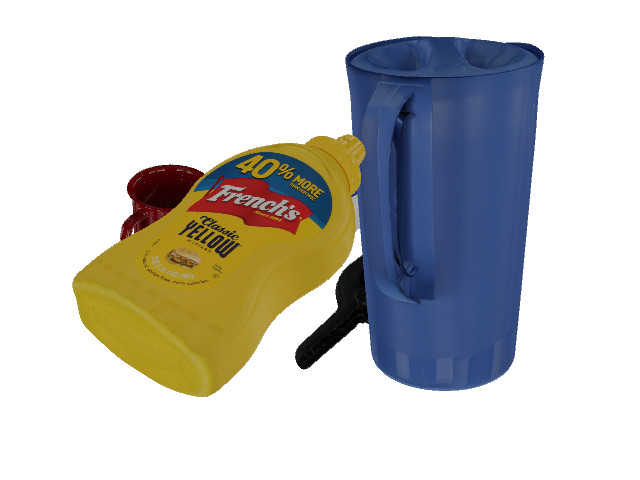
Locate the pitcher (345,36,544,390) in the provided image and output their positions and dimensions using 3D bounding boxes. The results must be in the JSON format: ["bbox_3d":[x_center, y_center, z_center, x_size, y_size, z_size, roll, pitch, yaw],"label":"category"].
[{"bbox_3d":[0.082,-0.016,0.754,0.149,0.243,0.145,-8,22,-15],"label":"pitcher"}]

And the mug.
[{"bbox_3d":[-0.171,-0.020,1.163,0.093,0.081,0.117,25,40,27],"label":"mug"}]

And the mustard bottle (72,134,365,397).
[{"bbox_3d":[-0.037,-0.003,0.589,0.096,0.058,0.191,26,50,28],"label":"mustard bottle"}]

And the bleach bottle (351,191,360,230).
[{"bbox_3d":[0.027,-0.055,1.348,0.103,0.068,0.250,26,43,34],"label":"bleach bottle"}]

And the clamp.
[{"bbox_3d":[0.058,0.073,1.078,0.120,0.171,0.039,15,-38,15],"label":"clamp"}]
